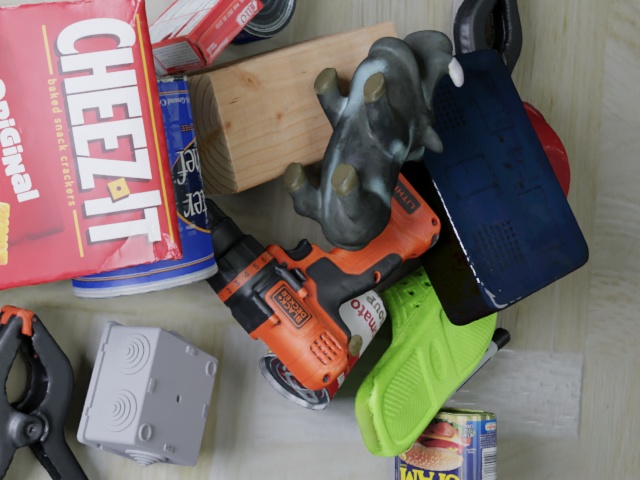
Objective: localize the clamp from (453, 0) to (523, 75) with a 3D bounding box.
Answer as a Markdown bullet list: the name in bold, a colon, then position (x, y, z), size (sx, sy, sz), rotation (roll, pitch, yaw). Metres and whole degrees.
- **clamp**: position (0.158, -0.173, 1.070), size (0.164, 0.036, 0.210), rotation (2, 92, -44)

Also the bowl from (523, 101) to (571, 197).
- **bowl**: position (0.201, -0.056, 1.070), size (0.161, 0.055, 0.162), rotation (-17, 118, -36)

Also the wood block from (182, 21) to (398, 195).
- **wood block**: position (-0.029, -0.107, 0.853), size (0.205, 0.091, 0.090), rotation (-25, 108, -41)

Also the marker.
- **marker**: position (0.156, 0.124, 1.081), size (0.120, 0.020, 0.020), rotation (-35, 113, -38)

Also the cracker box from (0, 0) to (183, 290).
- **cracker box**: position (-0.200, -0.052, 0.639), size (0.213, 0.072, 0.164), rotation (-9, 97, -12)

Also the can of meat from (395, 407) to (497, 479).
- **can of meat**: position (0.116, 0.199, 0.986), size (0.057, 0.102, 0.084), rotation (5, 84, -46)

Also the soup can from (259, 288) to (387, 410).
- **soup can**: position (0.004, 0.083, 0.902), size (0.102, 0.069, 0.068), rotation (-53, 124, -31)

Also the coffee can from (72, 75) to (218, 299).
- **coffee can**: position (-0.132, -0.038, 0.745), size (0.102, 0.103, 0.140), rotation (-15, 100, -43)

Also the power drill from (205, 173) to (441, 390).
- **power drill**: position (-0.006, 0.001, 0.860), size (0.187, 0.057, 0.184), rotation (-41, 92, -30)

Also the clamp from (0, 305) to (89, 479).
- **clamp**: position (-0.196, 0.131, 0.730), size (0.120, 0.039, 0.171), rotation (7, 92, -50)

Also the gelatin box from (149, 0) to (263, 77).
- **gelatin box**: position (-0.094, -0.154, 0.790), size (0.030, 0.089, 0.073), rotation (54, 56, -28)

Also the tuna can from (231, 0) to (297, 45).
- **tuna can**: position (-0.059, -0.203, 0.863), size (0.085, 0.034, 0.086), rotation (0, 90, -44)
